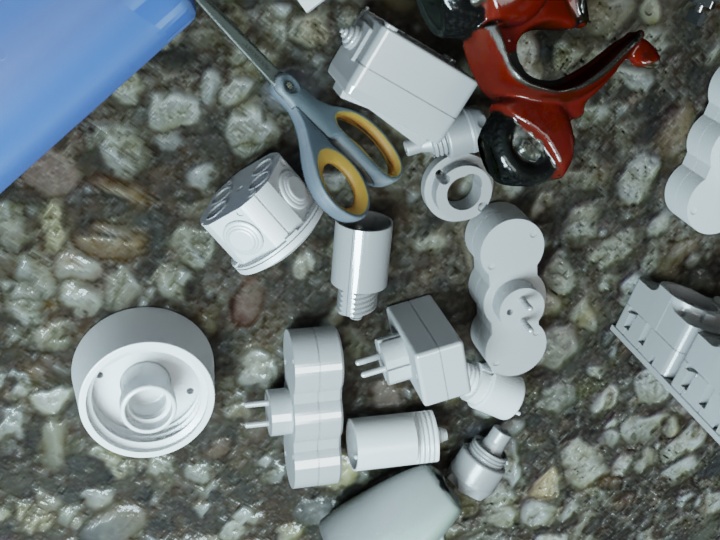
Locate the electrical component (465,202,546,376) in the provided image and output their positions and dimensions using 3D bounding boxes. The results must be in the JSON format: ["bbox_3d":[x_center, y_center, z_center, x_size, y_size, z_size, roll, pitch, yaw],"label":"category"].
[{"bbox_3d":[0.120,0.023,0.838,0.052,0.073,0.138,-11,117,-10],"label":"electrical component"}]

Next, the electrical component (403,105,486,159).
[{"bbox_3d":[0.063,-0.098,0.789,0.061,0.035,0.035,-17,118,-4],"label":"electrical component"}]

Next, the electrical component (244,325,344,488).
[{"bbox_3d":[-0.054,0.110,0.845,0.074,0.052,0.138,-5,116,-13],"label":"electrical component"}]

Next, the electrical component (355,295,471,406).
[{"bbox_3d":[0.035,0.066,0.830,0.076,0.083,0.047,-16,117,-8],"label":"electrical component"}]

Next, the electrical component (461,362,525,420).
[{"bbox_3d":[0.100,0.095,0.886,0.078,0.040,0.040,24,106,-23],"label":"electrical component"}]

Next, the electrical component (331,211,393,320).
[{"bbox_3d":[0.000,0.000,0.813,0.043,0.043,0.081,-2,115,-14],"label":"electrical component"}]

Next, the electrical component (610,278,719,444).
[{"bbox_3d":[0.294,0.075,0.846,0.105,0.186,0.060,14,110,-21],"label":"electrical component"}]

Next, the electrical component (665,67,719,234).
[{"bbox_3d":[0.294,-0.091,0.831,0.052,0.073,0.138,11,111,-20],"label":"electrical component"}]

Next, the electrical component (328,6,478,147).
[{"bbox_3d":[0.022,-0.134,0.744,0.096,0.061,0.061,26,106,-24],"label":"electrical component"}]

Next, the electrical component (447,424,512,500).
[{"bbox_3d":[0.106,0.161,0.918,0.043,0.043,0.062,25,105,-24],"label":"electrical component"}]

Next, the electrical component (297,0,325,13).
[{"bbox_3d":[-0.004,-0.226,0.686,0.121,0.078,0.063,-36,102,6],"label":"electrical component"}]

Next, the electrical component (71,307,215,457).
[{"bbox_3d":[-0.159,0.089,0.802,0.108,0.060,0.108,-6,116,-12],"label":"electrical component"}]

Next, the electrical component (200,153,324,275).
[{"bbox_3d":[-0.068,-0.039,0.756,0.080,0.080,0.051,-39,113,5],"label":"electrical component"}]

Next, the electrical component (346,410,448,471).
[{"bbox_3d":[0.032,0.140,0.888,0.081,0.043,0.043,-4,116,-13],"label":"electrical component"}]
